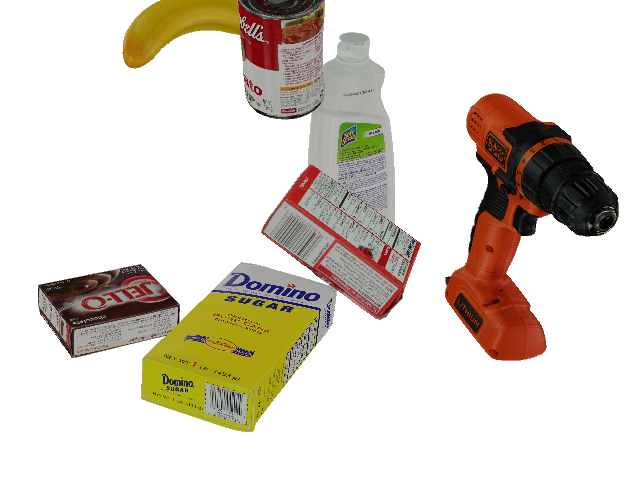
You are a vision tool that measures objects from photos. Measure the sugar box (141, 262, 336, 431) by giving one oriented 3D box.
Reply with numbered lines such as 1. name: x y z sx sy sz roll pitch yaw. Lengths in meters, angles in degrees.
1. sugar box: -0.060 0.079 0.853 0.093 0.048 0.176 15 31 15

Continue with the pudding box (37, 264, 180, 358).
1. pudding box: -0.205 0.066 1.033 0.113 0.039 0.090 -14 31 -30

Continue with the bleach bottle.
1. bleach bottle: 0.036 -0.092 1.098 0.102 0.251 0.068 -18 37 -28

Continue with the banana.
1. banana: -0.125 -0.205 1.015 0.070 0.037 0.197 45 39 19

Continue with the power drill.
1. power drill: 0.160 -0.001 0.838 0.057 0.188 0.184 -3 32 -18

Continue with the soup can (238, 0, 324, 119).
1. soup can: -0.029 -0.156 0.847 0.068 0.068 0.102 0 -42 0

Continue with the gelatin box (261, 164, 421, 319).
1. gelatin box: 0.014 0.000 0.643 0.089 0.030 0.073 37 24 -3
